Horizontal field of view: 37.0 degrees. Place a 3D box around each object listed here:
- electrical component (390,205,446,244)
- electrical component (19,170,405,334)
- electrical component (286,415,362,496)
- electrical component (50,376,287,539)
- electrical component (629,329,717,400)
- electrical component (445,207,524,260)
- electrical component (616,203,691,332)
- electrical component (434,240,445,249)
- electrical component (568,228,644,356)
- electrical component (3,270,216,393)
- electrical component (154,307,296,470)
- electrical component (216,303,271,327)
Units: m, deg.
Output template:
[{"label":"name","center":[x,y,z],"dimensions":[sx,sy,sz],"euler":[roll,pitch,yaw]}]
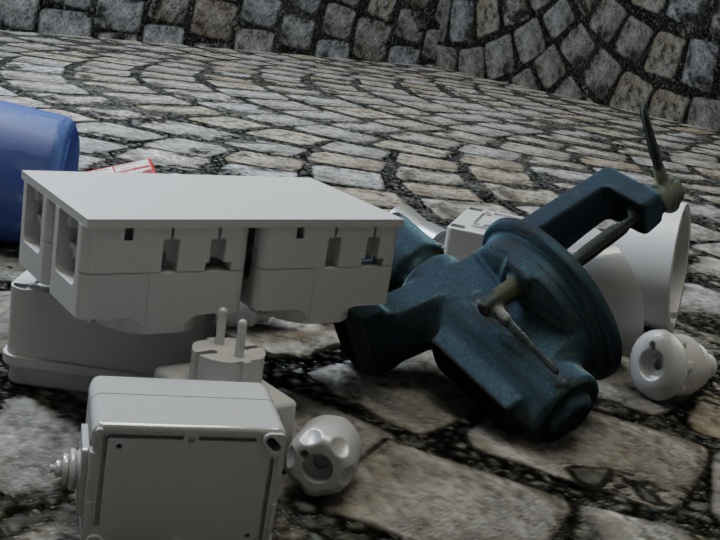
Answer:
[{"label":"electrical component","center":[0.057,-0.031,1.015],"dimensions":[0.044,0.044,0.065],"euler":[-6,25,-42]},{"label":"electrical component","center":[-0.084,-0.013,0.608],"dimensions":[0.186,0.060,0.105],"euler":[-2,18,-34]},{"label":"electrical component","center":[-0.015,0.089,0.545],"dimensions":[0.035,0.035,0.061],"euler":[10,12,7]},{"label":"electrical component","center":[-0.087,0.084,0.473],"dimensions":[0.096,0.061,0.061],"euler":[5,17,-17]},{"label":"electrical component","center":[0.221,0.066,0.742],"dimensions":[0.062,0.048,0.048],"euler":[5,14,-36]},{"label":"electrical component","center":[0.135,-0.013,0.959],"dimensions":[0.109,0.056,0.109],"euler":[12,16,13]},{"label":"electrical component","center":[0.237,-0.006,0.899],"dimensions":[0.060,0.108,0.108],"euler":[8,14,23]},{"label":"electrical component","center":[0.000,0.000,0.836],"dimensions":[0.113,0.057,0.078],"euler":[-1,18,-31]},{"label":"electrical component","center":[0.161,0.017,0.794],"dimensions":[0.064,0.099,0.099],"euler":[-4,18,-18]},{"label":"electrical component","center":[-0.143,0.035,0.633],"dimensions":[0.113,0.057,0.078],"euler":[8,15,-2]},{"label":"electrical component","center":[-0.069,0.058,0.548],"dimensions":[0.047,0.076,0.066],"euler":[-4,19,-39]},{"label":"electrical component","center":[-0.076,0.020,0.754],"dimensions":[0.078,0.040,0.040],"euler":[3,16,-20]}]
